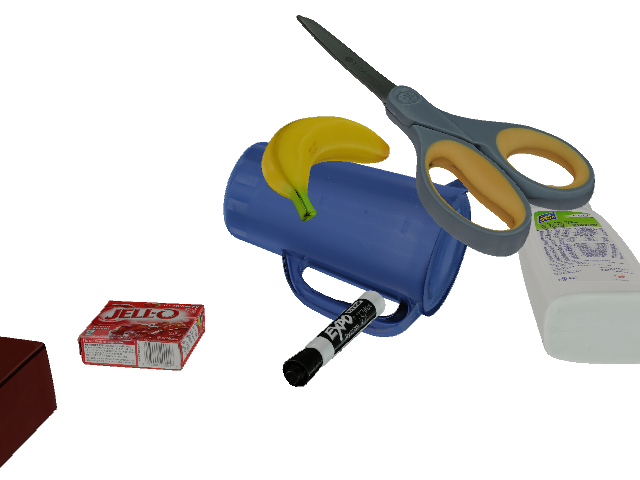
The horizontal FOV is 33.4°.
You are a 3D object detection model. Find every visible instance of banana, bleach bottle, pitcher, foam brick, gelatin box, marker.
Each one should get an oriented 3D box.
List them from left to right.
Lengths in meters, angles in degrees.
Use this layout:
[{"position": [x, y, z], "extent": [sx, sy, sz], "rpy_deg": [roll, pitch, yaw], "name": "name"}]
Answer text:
[{"position": [-0.213, 0.103, 0.677], "extent": [0.053, 0.051, 0.078], "rpy_deg": [6, 29, 22], "name": "foam brick"}, {"position": [-0.150, 0.078, 0.903], "extent": [0.089, 0.030, 0.073], "rpy_deg": [3, 21, 10], "name": "gelatin box"}, {"position": [0.000, -0.067, 0.848], "extent": [0.037, 0.069, 0.197], "rpy_deg": [-33, 4, 29], "name": "banana"}, {"position": [0.010, 0.063, 0.696], "extent": [0.020, 0.020, 0.120], "rpy_deg": [0, 19, 29], "name": "marker"}, {"position": [0.022, -0.011, 1.095], "extent": [0.243, 0.145, 0.149], "rpy_deg": [18, 24, 20], "name": "pitcher"}, {"position": [0.227, 0.014, 0.937], "extent": [0.102, 0.068, 0.250], "rpy_deg": [0, 27, 3], "name": "bleach bottle"}]

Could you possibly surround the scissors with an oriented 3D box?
[{"position": [0.064, -0.066, 0.544], "extent": [0.096, 0.016, 0.202], "rpy_deg": [-10, 45, -18], "name": "scissors"}]
